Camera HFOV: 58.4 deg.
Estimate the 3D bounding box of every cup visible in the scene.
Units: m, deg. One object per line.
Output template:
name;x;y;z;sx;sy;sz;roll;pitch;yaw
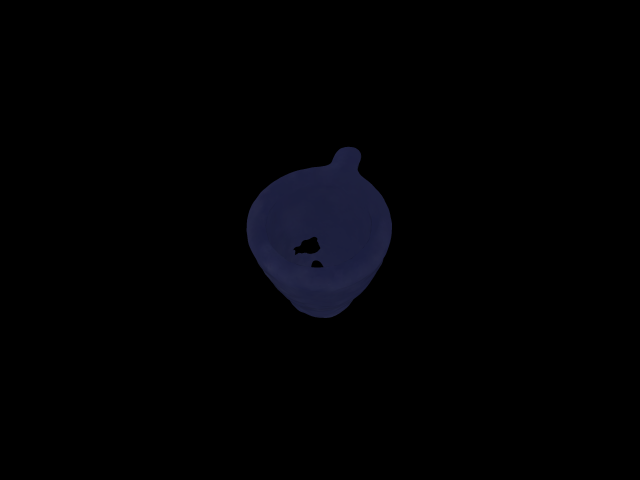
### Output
cup;0.004;0.001;0.400;0.091;0.095;0.118;15;58;10
